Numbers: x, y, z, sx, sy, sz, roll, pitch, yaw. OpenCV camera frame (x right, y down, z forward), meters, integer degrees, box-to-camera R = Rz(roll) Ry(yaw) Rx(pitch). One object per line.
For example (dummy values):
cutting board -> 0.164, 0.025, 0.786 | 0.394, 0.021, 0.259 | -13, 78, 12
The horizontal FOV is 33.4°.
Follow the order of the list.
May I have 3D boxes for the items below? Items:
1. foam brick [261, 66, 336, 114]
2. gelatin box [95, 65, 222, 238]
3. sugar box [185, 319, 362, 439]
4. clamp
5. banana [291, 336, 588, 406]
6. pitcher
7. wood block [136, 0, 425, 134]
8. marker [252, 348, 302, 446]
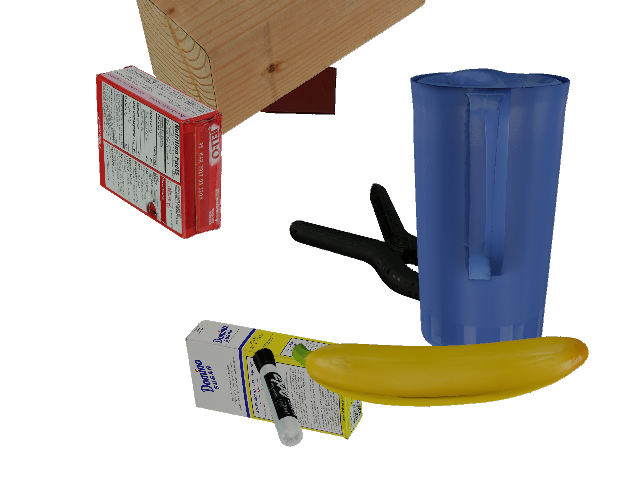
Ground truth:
foam brick -> -0.027, -0.163, 1.152 | 0.078, 0.051, 0.053 | -1, 12, -19
gelatin box -> -0.093, -0.052, 0.616 | 0.030, 0.073, 0.089 | -23, 39, -38
sugar box -> -0.047, 0.140, 1.094 | 0.176, 0.093, 0.048 | 10, 33, 23
clamp -> 0.077, 0.015, 1.244 | 0.164, 0.036, 0.210 | -21, 50, -38
banana -> 0.076, 0.080, 0.688 | 0.198, 0.037, 0.069 | 1, 26, 6
pitcher -> 0.141, -0.024, 0.920 | 0.149, 0.243, 0.145 | -11, 17, -34
wood block -> -0.024, -0.182, 0.802 | 0.205, 0.090, 0.091 | -36, -29, -20
marker -> -0.037, 0.127, 0.888 | 0.020, 0.020, 0.121 | 0, 27, -16
